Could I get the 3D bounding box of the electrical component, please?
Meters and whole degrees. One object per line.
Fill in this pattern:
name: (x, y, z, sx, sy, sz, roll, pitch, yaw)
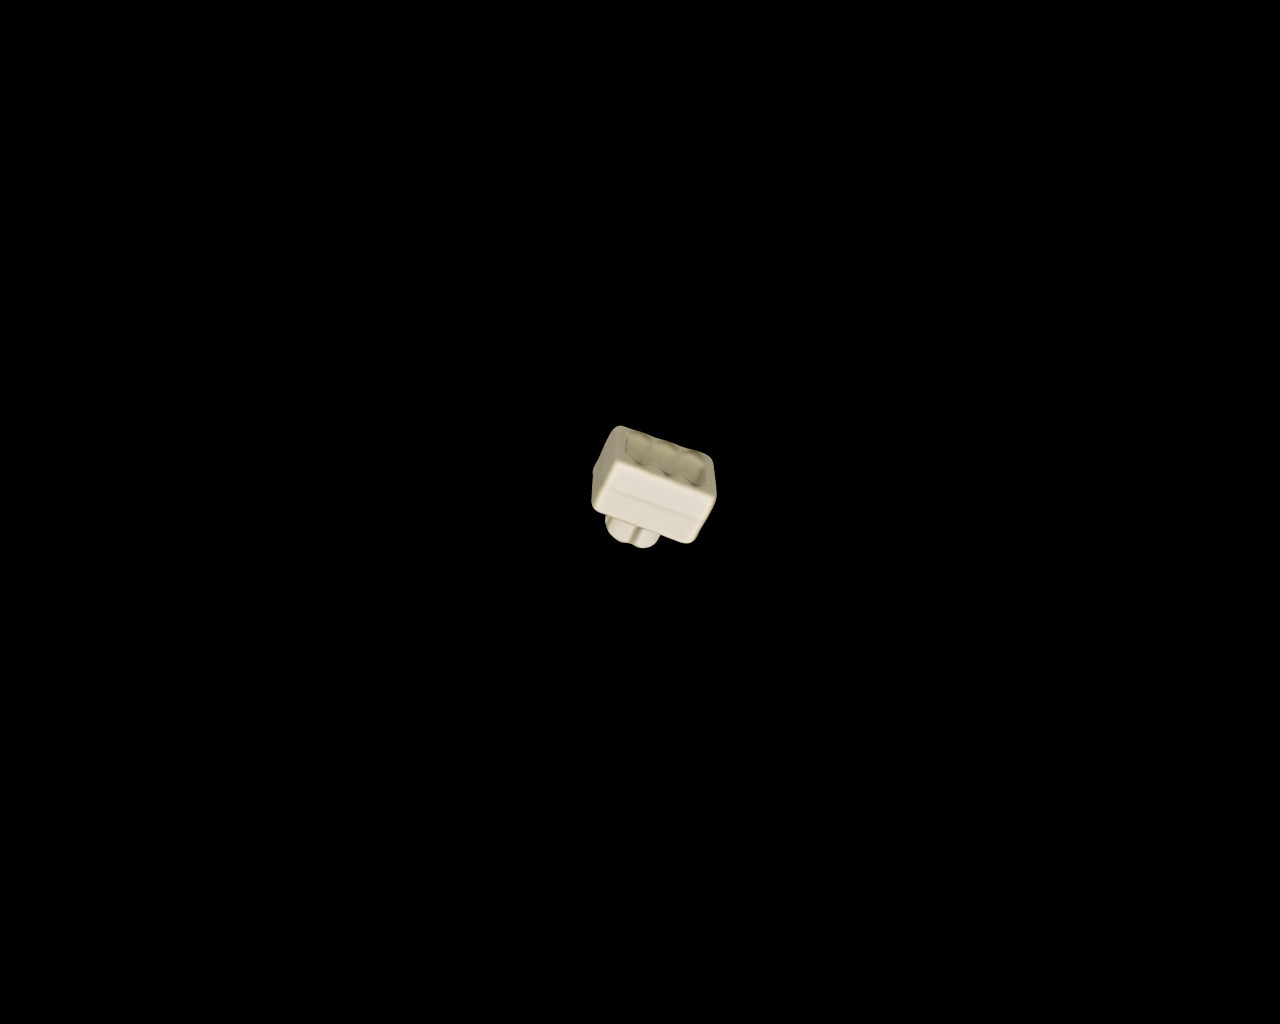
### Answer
electrical component: (0.001, -0.003, 0.650, 0.066, 0.076, 0.047, 20, 31, -13)
